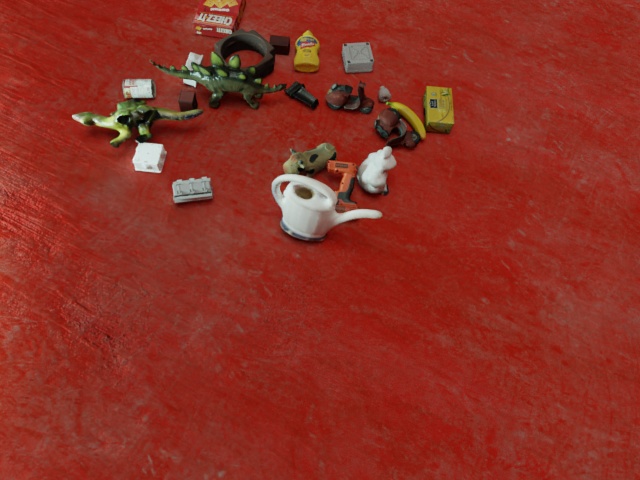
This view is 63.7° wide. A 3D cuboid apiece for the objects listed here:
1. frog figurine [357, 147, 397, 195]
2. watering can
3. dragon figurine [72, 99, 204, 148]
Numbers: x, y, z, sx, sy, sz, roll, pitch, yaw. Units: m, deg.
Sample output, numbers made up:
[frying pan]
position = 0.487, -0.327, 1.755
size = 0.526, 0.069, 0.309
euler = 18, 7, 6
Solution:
[frog figurine]
position = 0.186, -0.232, 1.697
size = 0.123, 0.156, 0.140
euler = 6, 63, 2
[watering can]
position = 0.005, -0.079, 1.578
size = 0.348, 0.219, 0.106
euler = 24, 47, 8
[dragon figurine]
position = -0.628, -0.440, 1.777
size = 0.413, 0.119, 0.247
euler = -17, 44, -21
